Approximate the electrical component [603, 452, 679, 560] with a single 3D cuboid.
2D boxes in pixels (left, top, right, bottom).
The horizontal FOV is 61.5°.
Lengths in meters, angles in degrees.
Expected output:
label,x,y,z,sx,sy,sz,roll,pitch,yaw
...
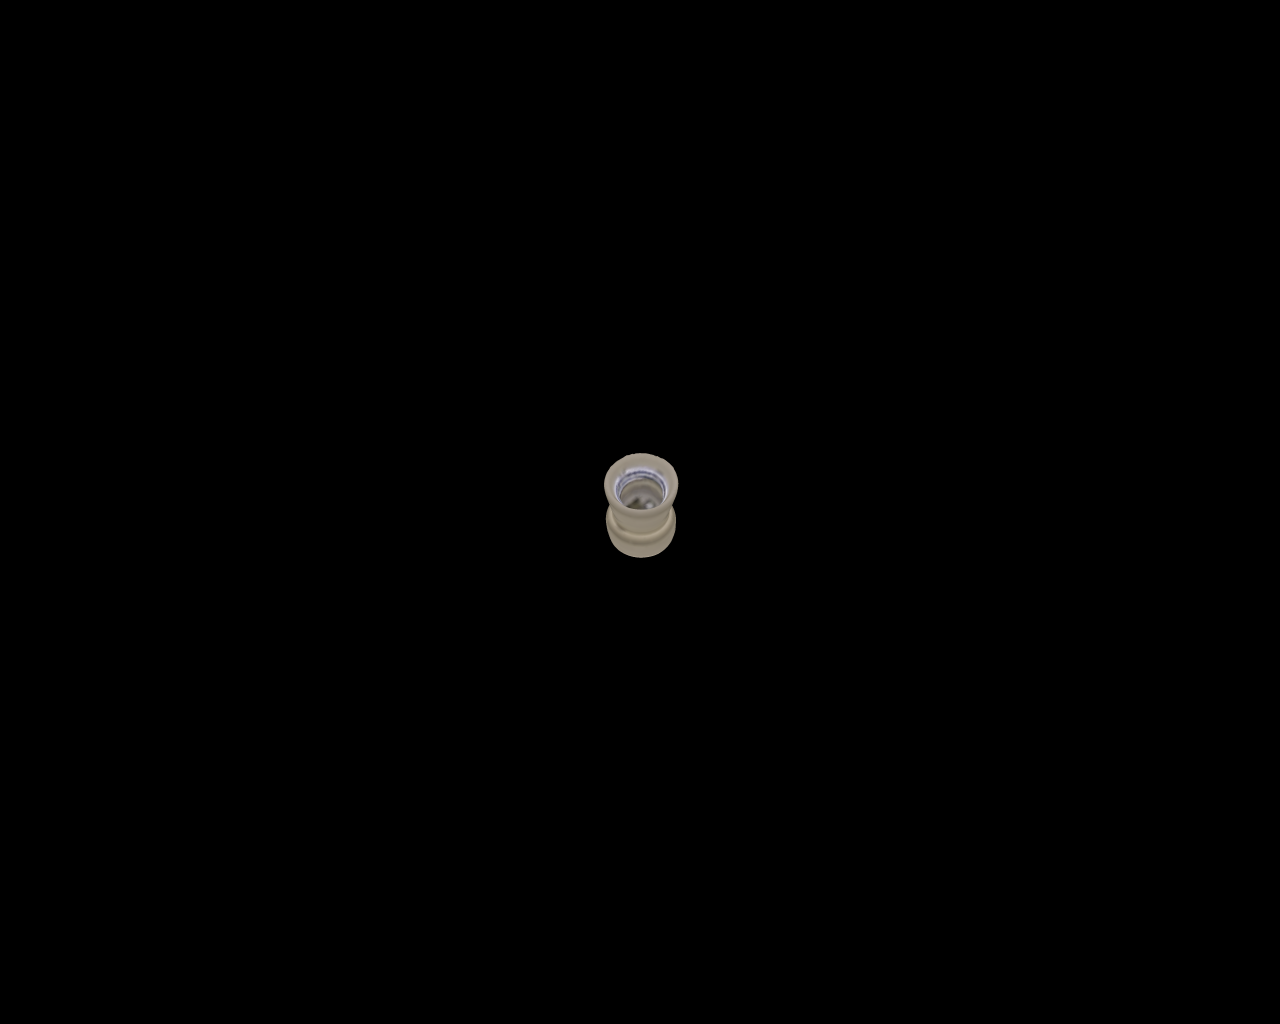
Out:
label,x,y,z,sx,sy,sz,roll,pitch,yaw
electrical component,0.001,-0.003,0.650,0.045,0.045,0.055,0,-35,0
